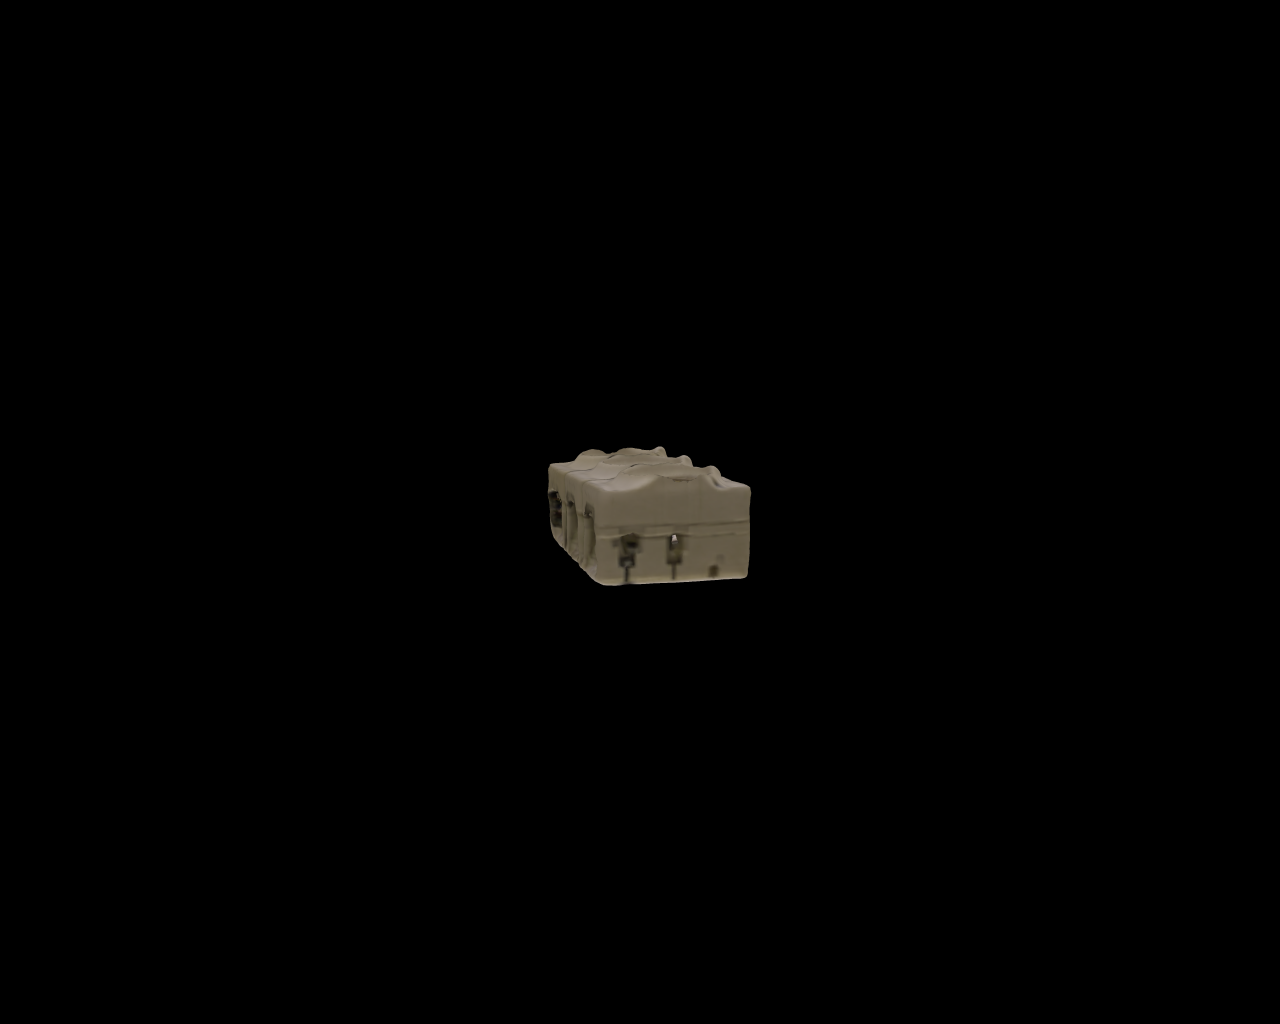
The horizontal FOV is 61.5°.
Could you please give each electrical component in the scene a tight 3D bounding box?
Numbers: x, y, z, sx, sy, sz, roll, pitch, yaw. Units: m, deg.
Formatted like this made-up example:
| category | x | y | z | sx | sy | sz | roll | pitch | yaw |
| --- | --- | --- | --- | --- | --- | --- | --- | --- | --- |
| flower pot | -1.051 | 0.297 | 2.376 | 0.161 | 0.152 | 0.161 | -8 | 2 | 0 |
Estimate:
| category | x | y | z | sx | sy | sz | roll | pitch | yaw |
| --- | --- | --- | --- | --- | --- | --- | --- | --- | --- |
| electrical component | 0.001 | -0.003 | 0.650 | 0.089 | 0.061 | 0.150 | -3 | 10 | -15 |
